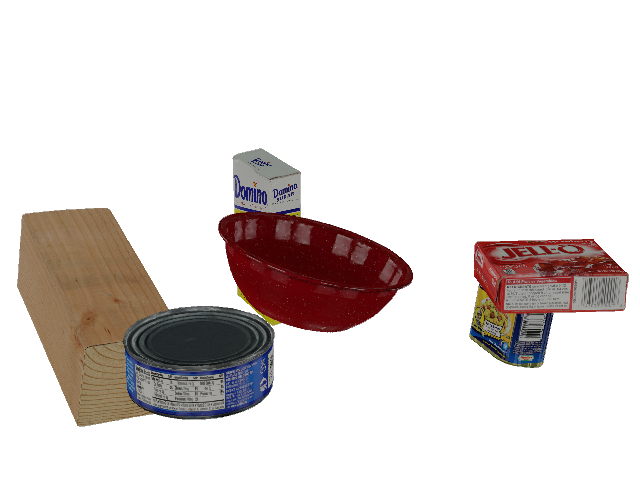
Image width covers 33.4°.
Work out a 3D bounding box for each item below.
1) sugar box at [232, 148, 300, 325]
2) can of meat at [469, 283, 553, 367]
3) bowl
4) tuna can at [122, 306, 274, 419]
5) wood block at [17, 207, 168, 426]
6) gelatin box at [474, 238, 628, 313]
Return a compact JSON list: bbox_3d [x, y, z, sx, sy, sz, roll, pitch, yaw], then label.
[{"bbox_3d":[-0.060,-0.004,1.187,0.048,0.176,0.093,-16,28,-26],"label":"sugar box"},{"bbox_3d":[0.207,0.080,1.149,0.057,0.084,0.102,2,17,-23],"label":"can of meat"},{"bbox_3d":[-0.009,0.030,0.859,0.162,0.055,0.162,14,16,-4],"label":"bowl"},{"bbox_3d":[-0.069,0.069,0.611,0.086,0.034,0.086,0,19,0],"label":"tuna can"},{"bbox_3d":[-0.209,0.063,0.987,0.090,0.091,0.206,-5,36,-30],"label":"wood block"},{"bbox_3d":[0.156,0.023,0.734,0.089,0.030,0.073,-1,19,-4],"label":"gelatin box"}]
